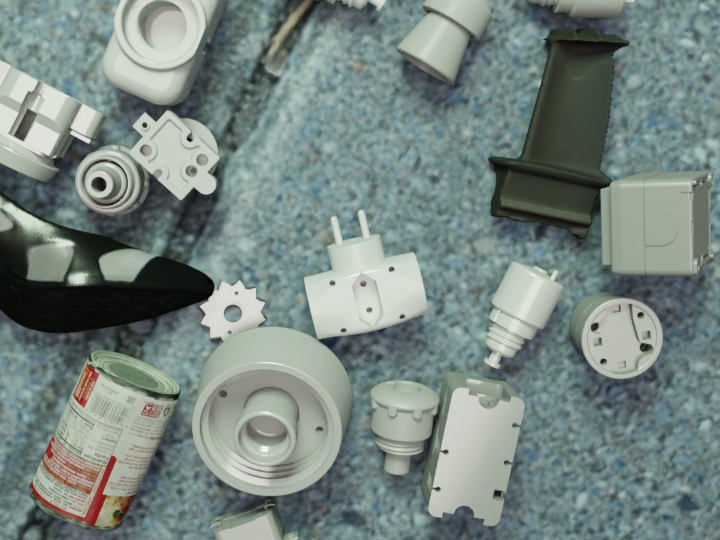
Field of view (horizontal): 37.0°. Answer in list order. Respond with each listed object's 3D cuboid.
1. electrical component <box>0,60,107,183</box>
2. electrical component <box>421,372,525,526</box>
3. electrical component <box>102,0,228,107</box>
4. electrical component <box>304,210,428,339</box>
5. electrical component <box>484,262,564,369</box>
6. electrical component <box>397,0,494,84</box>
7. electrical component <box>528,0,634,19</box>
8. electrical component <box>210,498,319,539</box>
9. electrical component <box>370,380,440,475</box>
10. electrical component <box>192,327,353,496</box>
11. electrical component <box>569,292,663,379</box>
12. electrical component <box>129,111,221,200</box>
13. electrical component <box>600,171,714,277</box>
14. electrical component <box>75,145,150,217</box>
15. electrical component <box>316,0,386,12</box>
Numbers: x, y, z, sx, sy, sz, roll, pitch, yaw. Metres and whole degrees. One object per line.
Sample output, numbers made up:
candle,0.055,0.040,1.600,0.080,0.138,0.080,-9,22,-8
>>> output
electrical component,-0.213,-0.093,0.699,0.078,0.058,0.057,28,92,-6
electrical component,0.076,0.121,0.741,0.050,0.055,0.089,11,97,-4
electrical component,-0.125,-0.156,0.694,0.054,0.059,0.095,23,96,-6
electrical component,0.000,0.000,0.728,0.077,0.043,0.079,-13,98,-1
electrical component,0.108,0.031,0.739,0.040,0.040,0.078,26,96,-6
electrical component,0.057,-0.158,0.710,0.045,0.045,0.055,31,94,-6
electrical component,0.141,-0.187,0.713,0.078,0.040,0.040,0,97,-3
electrical component,-0.071,0.197,0.751,0.081,0.042,0.063,-20,96,-1
electrical component,0.029,0.110,0.744,0.048,0.048,0.062,5,104,-4
electrical component,-0.060,0.099,0.718,0.108,0.060,0.108,1,110,2
electrical component,0.174,0.043,0.740,0.055,0.047,0.055,0,97,-3
electrical component,-0.119,-0.076,0.706,0.066,0.055,0.048,43,93,-7
electrical component,0.200,-0.033,0.716,0.061,0.096,0.061,1,99,26
electrical component,-0.165,-0.057,0.703,0.048,0.062,0.048,0,97,-3
electrical component,-0.018,-0.194,0.704,0.078,0.040,0.040,29,95,-6
